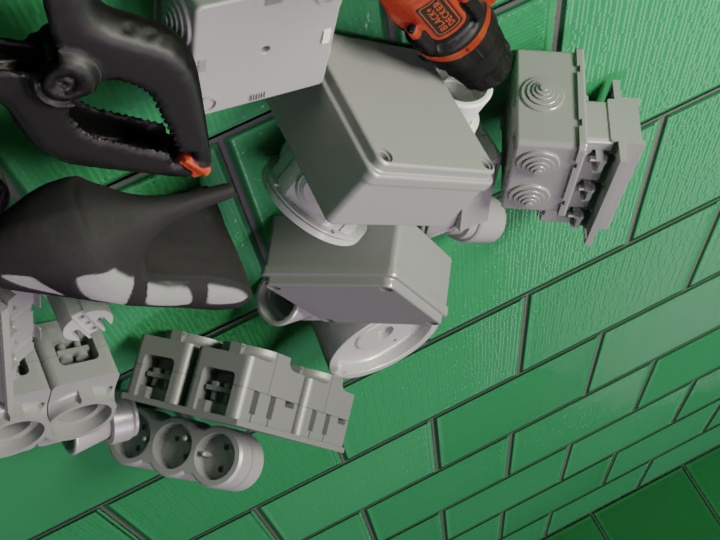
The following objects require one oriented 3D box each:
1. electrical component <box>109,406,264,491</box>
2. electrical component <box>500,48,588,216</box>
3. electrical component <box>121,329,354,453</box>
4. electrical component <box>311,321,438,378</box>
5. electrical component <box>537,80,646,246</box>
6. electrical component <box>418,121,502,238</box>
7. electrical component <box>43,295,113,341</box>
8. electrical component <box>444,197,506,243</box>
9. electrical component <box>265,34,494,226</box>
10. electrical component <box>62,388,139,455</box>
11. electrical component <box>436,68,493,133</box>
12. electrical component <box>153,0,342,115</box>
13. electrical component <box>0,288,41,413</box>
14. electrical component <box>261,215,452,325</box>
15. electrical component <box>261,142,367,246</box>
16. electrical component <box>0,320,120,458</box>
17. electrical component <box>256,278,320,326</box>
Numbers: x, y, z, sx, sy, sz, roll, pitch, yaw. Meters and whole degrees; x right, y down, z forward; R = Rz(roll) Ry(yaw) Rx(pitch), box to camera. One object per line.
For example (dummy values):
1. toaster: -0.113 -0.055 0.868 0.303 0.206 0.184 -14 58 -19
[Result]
1. electrical component: -0.144 0.158 0.942 0.138 0.052 0.074 8 169 26
2. electrical component: 0.129 -0.098 0.767 0.048 0.099 0.099 4 151 1
3. electrical component: -0.091 0.099 0.882 0.105 0.060 0.186 9 169 26
4. electrical component: 0.009 0.040 0.939 0.108 0.060 0.108 -23 154 -12
5. electrical component: 0.183 -0.085 0.875 0.063 0.078 0.121 3 150 -1
6. electrical component: 0.063 -0.064 0.802 0.062 0.061 0.096 -21 153 -15
7. electrical component: -0.188 0.018 0.716 0.040 0.046 0.040 -23 154 -12
8. electrical component: 0.086 -0.042 0.891 0.078 0.040 0.040 -1 143 -44
9. electrical component: 0.012 -0.084 0.659 0.109 0.108 0.056 -1 146 -44
10. electrical component: -0.215 0.123 0.883 0.055 0.045 0.045 -11 149 -34
11. electrical component: 0.062 -0.110 0.735 0.045 0.045 0.055 -18 153 -23
12. electrical component: -0.060 -0.133 0.571 0.100 0.048 0.099 -19 154 -22
13. electrical component: -0.234 0.026 0.655 0.063 0.079 0.121 -48 168 -36
14. electrical component: 0.000 0.000 0.803 0.109 0.056 0.109 0 162 26
15. electrical component: -0.020 -0.059 0.709 0.080 0.080 0.051 5 133 -49
16. electrical component: -0.257 0.094 0.766 0.150 0.061 0.089 -12 150 -32
17. electrical component: -0.048 0.024 0.876 0.044 0.044 0.065 -42 156 25
